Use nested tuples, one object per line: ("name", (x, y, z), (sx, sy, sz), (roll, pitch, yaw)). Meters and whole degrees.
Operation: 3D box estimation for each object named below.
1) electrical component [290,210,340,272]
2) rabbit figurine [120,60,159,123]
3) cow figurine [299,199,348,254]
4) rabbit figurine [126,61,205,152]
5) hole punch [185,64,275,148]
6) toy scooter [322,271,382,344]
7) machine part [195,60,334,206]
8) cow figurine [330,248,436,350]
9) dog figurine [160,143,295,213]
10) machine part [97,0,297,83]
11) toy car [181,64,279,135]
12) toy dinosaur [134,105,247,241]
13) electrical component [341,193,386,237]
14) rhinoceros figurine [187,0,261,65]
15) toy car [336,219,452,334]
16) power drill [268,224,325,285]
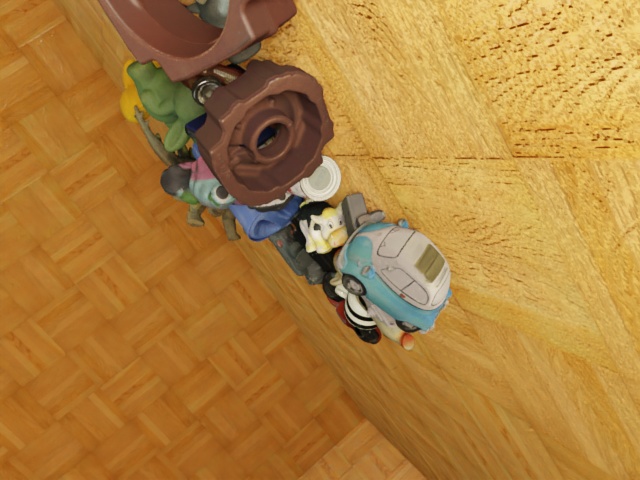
("electrical component", (-0.002, -0.003, 1.049), (0.134, 0.058, 0.115), (51, 166, -1))
("rabbit figurine", (-0.351, -0.320, 1.124), (0.163, 0.173, 0.121), (40, 168, 28))
("cow figurine", (0.010, -0.031, 0.905), (0.098, 0.068, 0.167), (70, 164, -5))
("rabbit figurine", (-0.237, -0.229, 0.900), (0.170, 0.121, 0.158), (28, 125, 47))
("hole punch", (-0.126, -0.193, 0.798), (0.116, 0.142, 0.092), (28, 130, 13))
("toy scooter", (0.081, 0.138, 1.113), (0.184, 0.075, 0.135), (57, -164, 28))
("machine part", (-0.066, -0.129, 0.661), (0.056, 0.179, 0.179), (44, 166, 37))
("cow figurine", (0.095, 0.087, 0.910), (0.194, 0.085, 0.127), (51, 166, -12))
("dog figurine", (-0.162, -0.097, 0.918), (0.219, 0.191, 0.108), (-5, 83, 58))
("machine part", (-0.128, -0.266, 0.498), (0.202, 0.087, 0.200), (-7, 122, 44))
("toy car", (-0.102, -0.190, 0.698), (0.202, 0.053, 0.089), (18, -146, -47))
("toy dinosaur", (-0.254, -0.128, 1.219), (0.470, 0.105, 0.198), (41, -143, -60))
("electrical component", (0.062, -0.027, 0.786), (0.102, 0.045, 0.078), (110, 150, -73))
("rhinoceros figurine", (-0.133, -0.297, 0.629), (0.190, 0.073, 0.112), (57, 165, -27))
("toy car", (0.108, 0.041, 0.682), (0.161, 0.109, 0.103), (43, 151, -2))
("power drill", (-0.065, 0.012, 1.272), (0.208, 0.086, 0.231), (27, 153, 53))
